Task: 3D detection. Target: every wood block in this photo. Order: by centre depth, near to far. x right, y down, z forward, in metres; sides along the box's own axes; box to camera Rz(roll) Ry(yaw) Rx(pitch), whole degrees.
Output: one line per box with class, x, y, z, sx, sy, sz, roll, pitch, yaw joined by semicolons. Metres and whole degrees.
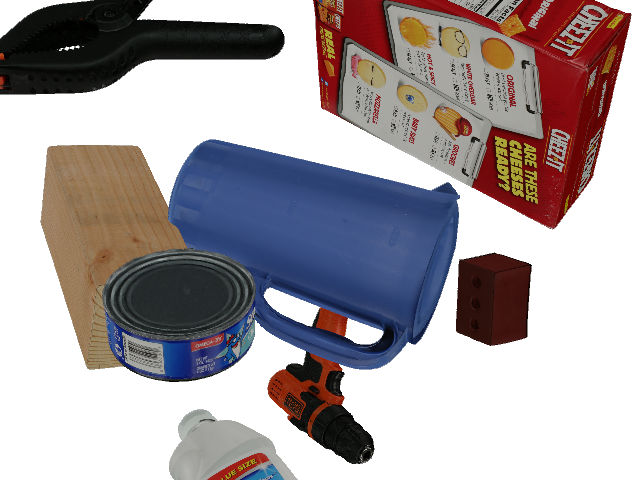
wood block;-0.181;0.008;0.943;0.090;0.091;0.206;-3;37;-26

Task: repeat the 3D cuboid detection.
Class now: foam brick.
foam brick;0.170;0.057;1.049;0.051;0.078;0.053;-11;19;-34

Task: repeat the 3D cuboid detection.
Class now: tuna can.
tuna can;-0.079;0.041;0.606;0.086;0.034;0.086;1;33;-1

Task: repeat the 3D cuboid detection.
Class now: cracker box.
cracker box;0.098;-0.124;0.759;0.214;0.072;0.164;29;-29;23

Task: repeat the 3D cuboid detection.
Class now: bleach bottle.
bleach bottle;-0.049;0.202;0.726;0.102;0.068;0.251;-17;35;-20

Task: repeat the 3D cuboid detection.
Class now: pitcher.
pitcher;-0.009;0.002;0.928;0.243;0.145;0.149;17;20;14

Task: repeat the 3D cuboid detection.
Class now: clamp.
clamp;-0.142;-0.148;0.777;0.209;0.036;0.165;-32;52;-31

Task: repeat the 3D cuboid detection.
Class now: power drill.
power drill;0.023;0.146;1.250;0.057;0.188;0.185;14;12;-42
